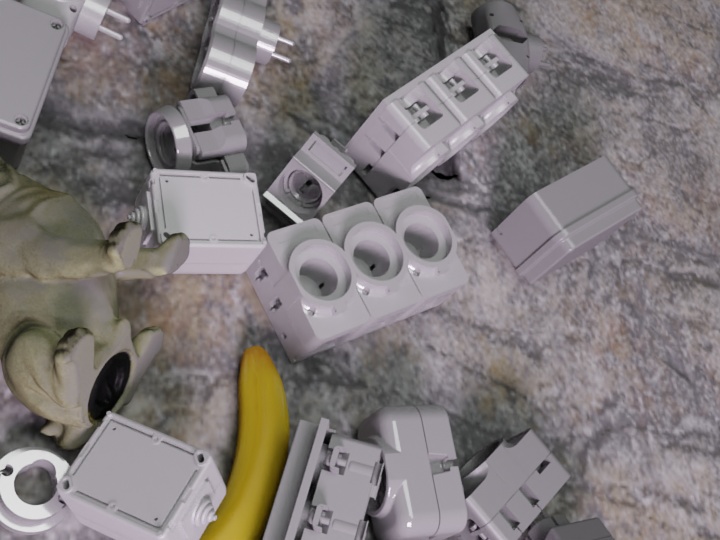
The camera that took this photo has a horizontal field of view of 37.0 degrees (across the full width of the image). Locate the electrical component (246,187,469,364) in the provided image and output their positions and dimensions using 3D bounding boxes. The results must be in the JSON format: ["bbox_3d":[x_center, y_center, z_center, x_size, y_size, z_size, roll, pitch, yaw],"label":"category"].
[{"bbox_3d":[0.000,0.000,0.838,0.150,0.062,0.089,-20,76,-33],"label":"electrical component"}]

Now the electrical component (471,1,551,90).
[{"bbox_3d":[0.148,-0.210,1.030,0.079,0.043,0.077,6,64,-25],"label":"electrical component"}]

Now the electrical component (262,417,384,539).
[{"bbox_3d":[-0.027,0.170,0.716,0.063,0.078,0.121,15,65,5],"label":"electrical component"}]

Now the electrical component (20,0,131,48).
[{"bbox_3d":[-0.219,-0.205,0.839,0.079,0.044,0.077,24,57,-16],"label":"electrical component"}]

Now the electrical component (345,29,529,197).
[{"bbox_3d":[0.067,-0.130,0.920,0.061,0.089,0.150,50,55,3],"label":"electrical component"}]

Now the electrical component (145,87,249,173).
[{"bbox_3d":[-0.128,-0.100,0.826,0.057,0.058,0.078,-15,73,-35],"label":"electrical component"}]

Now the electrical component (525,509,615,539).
[{"bbox_3d":[0.151,0.211,0.813,0.047,0.065,0.076,-4,39,-28],"label":"electrical component"}]

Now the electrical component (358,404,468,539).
[{"bbox_3d":[0.034,0.149,0.786,0.059,0.054,0.095,1,65,-27],"label":"electrical component"}]

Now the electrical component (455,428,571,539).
[{"bbox_3d":[0.106,0.166,0.816,0.055,0.050,0.089,50,55,2],"label":"electrical component"}]

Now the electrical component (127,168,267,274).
[{"bbox_3d":[-0.126,-0.033,0.791,0.096,0.061,0.061,0,66,-27],"label":"electrical component"}]

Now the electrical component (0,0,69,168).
[{"bbox_3d":[-0.279,-0.144,0.771,0.109,0.056,0.108,19,59,-18],"label":"electrical component"}]

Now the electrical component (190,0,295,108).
[{"bbox_3d":[-0.090,-0.194,0.895,0.074,0.052,0.138,19,59,-18],"label":"electrical component"}]

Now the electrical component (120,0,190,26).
[{"bbox_3d":[-0.166,-0.251,0.879,0.061,0.062,0.096,49,55,3],"label":"electrical component"}]

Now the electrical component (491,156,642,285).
[{"bbox_3d":[0.182,-0.043,0.943,0.113,0.078,0.057,-27,77,-34],"label":"electrical component"}]

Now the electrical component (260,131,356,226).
[{"bbox_3d":[-0.038,-0.072,0.852,0.042,0.081,0.063,41,32,-3],"label":"electrical component"}]

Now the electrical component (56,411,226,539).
[{"bbox_3d":[-0.130,0.143,0.682,0.096,0.061,0.061,18,58,19],"label":"electrical component"}]
